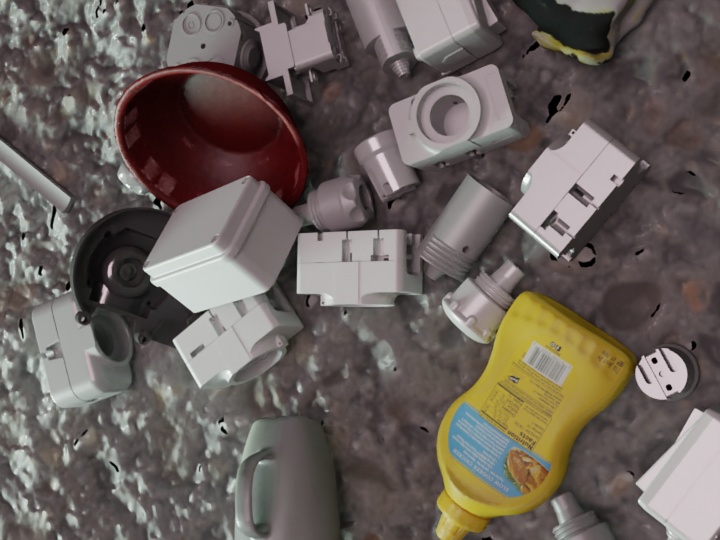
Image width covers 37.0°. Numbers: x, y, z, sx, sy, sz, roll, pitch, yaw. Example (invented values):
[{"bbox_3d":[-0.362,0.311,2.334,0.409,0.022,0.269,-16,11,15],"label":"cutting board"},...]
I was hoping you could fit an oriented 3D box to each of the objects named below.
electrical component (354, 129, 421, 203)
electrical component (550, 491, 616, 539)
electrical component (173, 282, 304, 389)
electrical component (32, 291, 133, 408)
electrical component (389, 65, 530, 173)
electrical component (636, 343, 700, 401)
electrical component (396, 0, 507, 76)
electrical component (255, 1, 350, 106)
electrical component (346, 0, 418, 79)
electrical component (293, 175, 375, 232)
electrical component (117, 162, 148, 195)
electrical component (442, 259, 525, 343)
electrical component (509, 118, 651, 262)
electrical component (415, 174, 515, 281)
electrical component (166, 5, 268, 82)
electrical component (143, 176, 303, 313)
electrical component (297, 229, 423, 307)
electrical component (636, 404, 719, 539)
[{"bbox_3d":[0.022,-0.081,0.842,0.040,0.040,0.046,-28,81,20],"label":"electrical component"},{"bbox_3d":[0.157,0.189,0.763,0.048,0.048,0.062,-32,68,19],"label":"electrical component"},{"bbox_3d":[-0.097,0.056,0.881,0.089,0.050,0.055,-39,72,18],"label":"electrical component"},{"bbox_3d":[-0.240,0.066,0.943,0.059,0.054,0.095,-21,79,22],"label":"electrical component"},{"bbox_3d":[0.074,-0.113,0.811,0.089,0.056,0.050,-19,79,22],"label":"electrical component"},{"bbox_3d":[0.212,0.071,0.743,0.040,0.046,0.040,-1,86,24],"label":"electrical component"},{"bbox_3d":[0.064,-0.207,0.817,0.061,0.062,0.096,-25,77,21],"label":"electrical component"},{"bbox_3d":[-0.045,-0.180,0.876,0.064,0.042,0.081,-15,81,21],"label":"electrical component"},{"bbox_3d":[0.021,-0.188,0.845,0.043,0.043,0.081,-25,77,21],"label":"electrical component"},{"bbox_3d":[-0.023,-0.050,0.858,0.062,0.043,0.043,-15,81,24],"label":"electrical component"},{"bbox_3d":[-0.182,-0.097,0.937,0.035,0.035,0.061,45,102,20],"label":"electrical component"},{"bbox_3d":[0.096,0.020,0.800,0.062,0.048,0.048,-48,70,8],"label":"electrical component"},{"bbox_3d":[0.155,-0.059,0.774,0.056,0.050,0.089,43,104,20],"label":"electrical component"},{"bbox_3d":[0.076,-0.027,0.812,0.043,0.043,0.081,39,103,21],"label":"electrical component"},{"bbox_3d":[-0.119,-0.182,0.904,0.080,0.051,0.080,-1,86,24],"label":"electrical component"},{"bbox_3d":[-0.110,-0.020,0.851,0.113,0.057,0.078,-16,41,45],"label":"electrical component"},{"bbox_3d":[0.000,0.000,0.840,0.089,0.050,0.055,-1,85,24],"label":"electrical component"},{"bbox_3d":[0.229,0.141,0.723,0.061,0.062,0.096,38,102,21],"label":"electrical component"}]
